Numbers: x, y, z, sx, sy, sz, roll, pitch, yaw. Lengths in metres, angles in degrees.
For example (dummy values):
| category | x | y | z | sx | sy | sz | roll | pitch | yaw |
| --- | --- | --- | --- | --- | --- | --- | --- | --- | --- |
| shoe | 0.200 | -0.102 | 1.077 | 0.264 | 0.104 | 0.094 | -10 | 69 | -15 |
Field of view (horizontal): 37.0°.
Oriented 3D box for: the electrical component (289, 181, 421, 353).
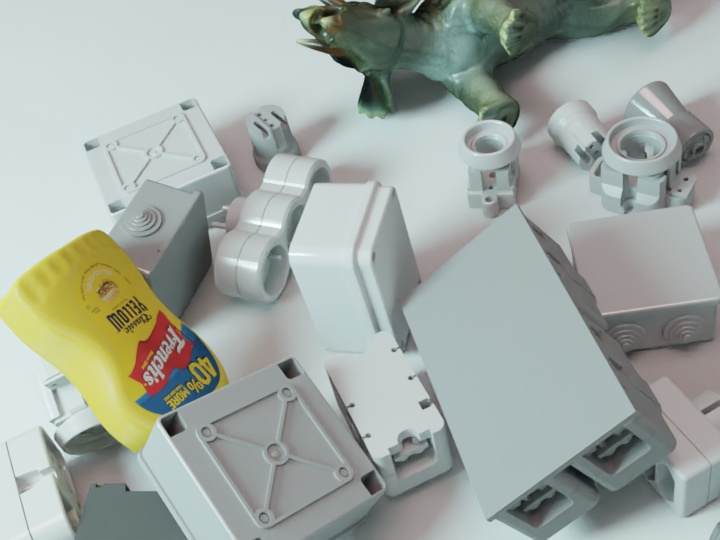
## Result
| category | x | y | z | sx | sy | sz | roll | pitch | yaw |
| --- | --- | --- | --- | --- | --- | --- | --- | --- | --- |
| electrical component | 0.000 | 0.000 | 0.756 | 0.057 | 0.113 | 0.078 | 2 | 49 | 19 |

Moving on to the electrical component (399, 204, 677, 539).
| category | x | y | z | sx | sy | sz | roll | pitch | yaw |
| --- | --- | --- | --- | --- | --- | --- | --- | --- | --- |
| electrical component | 0.106 | 0.062 | 0.673 | 0.105 | 0.060 | 0.186 | -41 | 40 | 18 |

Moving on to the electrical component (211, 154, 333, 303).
| category | x | y | z | sx | sy | sz | roll | pitch | yaw |
| --- | --- | --- | --- | --- | --- | --- | --- | --- | --- |
| electrical component | -0.082 | -0.038 | 0.851 | 0.074 | 0.052 | 0.138 | 10 | 52 | 22 |

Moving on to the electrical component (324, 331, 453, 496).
| category | x | y | z | sx | sy | sz | roll | pitch | yaw |
| --- | --- | --- | --- | --- | --- | --- | --- | --- | --- |
| electrical component | 0.019 | 0.095 | 0.703 | 0.050 | 0.055 | 0.089 | -24 | 48 | -8 |

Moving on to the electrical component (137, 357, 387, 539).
| category | x | y | z | sx | sy | sz | roll | pitch | yaw |
| --- | --- | --- | --- | --- | --- | --- | --- | --- | --- |
| electrical component | -0.059 | 0.124 | 0.654 | 0.109 | 0.056 | 0.108 | -23 | 66 | -38 |

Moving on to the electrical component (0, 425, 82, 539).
| category | x | y | z | sx | sy | sz | roll | pitch | yaw |
| --- | --- | --- | --- | --- | --- | --- | --- | --- | --- |
| electrical component | -0.220 | 0.158 | 0.707 | 0.059 | 0.053 | 0.095 | -25 | 48 | -9 |

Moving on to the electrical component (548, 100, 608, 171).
| category | x | y | z | sx | sy | sz | roll | pitch | yaw |
| --- | --- | --- | --- | --- | --- | --- | --- | --- | --- |
| electrical component | 0.178 | -0.107 | 0.859 | 0.040 | 0.040 | 0.046 | -23 | 53 | -8 |

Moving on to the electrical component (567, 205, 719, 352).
| category | x | y | z | sx | sy | sz | roll | pitch | yaw |
| --- | --- | --- | --- | --- | --- | --- | --- | --- | --- |
| electrical component | 0.195 | 0.008 | 0.744 | 0.100 | 0.048 | 0.099 | -9 | 47 | 6 |

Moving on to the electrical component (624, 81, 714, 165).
| category | x | y | z | sx | sy | sz | roll | pitch | yaw |
| --- | --- | --- | --- | --- | --- | --- | --- | --- | --- |
| electrical component | 0.246 | -0.113 | 0.848 | 0.044 | 0.044 | 0.065 | -28 | 53 | -12 |

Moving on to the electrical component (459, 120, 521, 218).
| category | x | y | z | sx | sy | sz | roll | pitch | yaw |
| --- | --- | --- | --- | --- | --- | --- | --- | --- | --- |
| electrical component | 0.103 | -0.084 | 0.845 | 0.048 | 0.055 | 0.066 | 1 | 49 | 15 |

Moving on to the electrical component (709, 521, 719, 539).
| category | x | y | z | sx | sy | sz | roll | pitch | yaw |
| --- | --- | --- | --- | --- | --- | --- | --- | --- | --- |
| electrical component | 0.240 | 0.120 | 0.599 | 0.048 | 0.099 | 0.099 | 27 | 58 | 17 |

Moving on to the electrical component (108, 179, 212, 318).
| category | x | y | z | sx | sy | sz | roll | pitch | yaw |
| --- | --- | --- | --- | --- | --- | --- | --- | --- | --- |
| electrical component | -0.155 | -0.008 | 0.813 | 0.048 | 0.099 | 0.099 | 18 | 54 | 11 |

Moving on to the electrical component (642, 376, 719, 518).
| category | x | y | z | sx | sy | sz | roll | pitch | yaw |
| --- | --- | --- | --- | --- | --- | --- | --- | --- | --- |
| electrical component | 0.208 | 0.099 | 0.660 | 0.077 | 0.047 | 0.065 | -28 | 48 | -11 |

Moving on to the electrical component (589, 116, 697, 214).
| category | x | y | z | sx | sy | sz | roll | pitch | yaw |
| --- | --- | --- | --- | --- | --- | --- | --- | --- | --- |
| electrical component | 0.213 | -0.078 | 0.812 | 0.078 | 0.057 | 0.058 | 19 | 55 | 28 |

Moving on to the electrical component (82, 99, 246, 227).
| category | x | y | z | sx | sy | sz | roll | pitch | yaw |
| --- | --- | --- | --- | --- | --- | --- | --- | --- | --- |
| electrical component | -0.165 | -0.079 | 0.907 | 0.109 | 0.056 | 0.108 | -24 | 47 | -8 |

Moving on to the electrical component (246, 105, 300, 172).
| category | x | y | z | sx | sy | sz | roll | pitch | yaw |
| --- | --- | --- | --- | --- | --- | --- | --- | --- | --- |
| electrical component | -0.076 | -0.113 | 0.922 | 0.040 | 0.046 | 0.040 | -7 | 47 | 8 |

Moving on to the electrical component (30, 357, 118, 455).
| category | x | y | z | sx | sy | sz | roll | pitch | yaw |
| --- | --- | --- | --- | --- | --- | --- | --- | --- | --- |
| electrical component | -0.191 | 0.092 | 0.751 | 0.058 | 0.078 | 0.057 | -27 | 67 | 1 |
